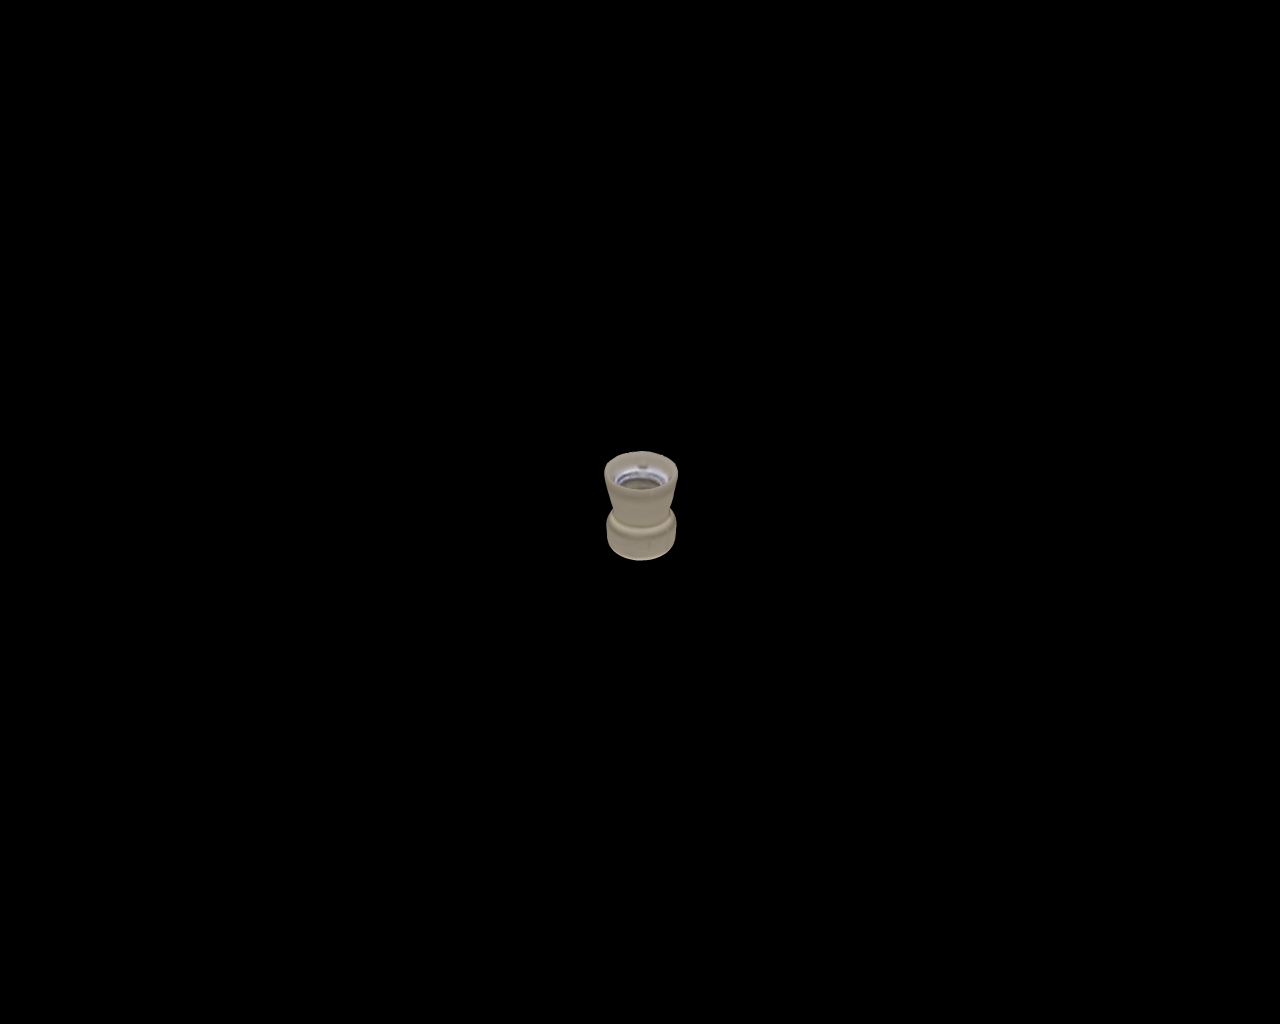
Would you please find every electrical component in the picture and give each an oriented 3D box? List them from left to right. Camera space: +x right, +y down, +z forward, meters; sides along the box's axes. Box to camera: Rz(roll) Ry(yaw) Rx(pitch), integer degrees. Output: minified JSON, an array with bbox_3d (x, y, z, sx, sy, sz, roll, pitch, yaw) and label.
[{"bbox_3d":[0.001,-0.003,0.650,0.045,0.055,0.045,0,34,0],"label":"electrical component"}]
